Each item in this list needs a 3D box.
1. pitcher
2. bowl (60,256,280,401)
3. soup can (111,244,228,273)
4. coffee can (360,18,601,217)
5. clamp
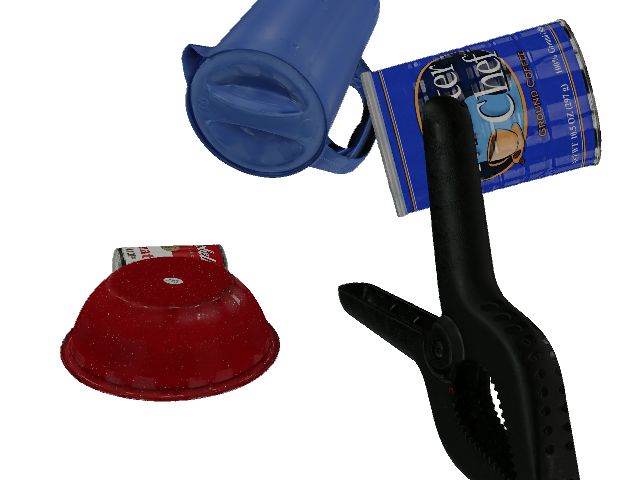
[{"bbox_3d":[-0.015,-0.172,1.017,0.145,0.149,0.242,-1,38,23],"label":"pitcher"},{"bbox_3d":[-0.109,0.054,0.782,0.162,0.055,0.162,2,22,-1],"label":"bowl"},{"bbox_3d":[-0.147,0.039,1.035,0.102,0.068,0.069,-2,1,-20],"label":"soup can"},{"bbox_3d":[0.107,-0.083,0.729,0.140,0.103,0.103,-15,-1,5],"label":"coffee can"},{"bbox_3d":[0.074,0.042,0.533,0.036,0.165,0.210,-6,45,-25],"label":"clamp"}]
